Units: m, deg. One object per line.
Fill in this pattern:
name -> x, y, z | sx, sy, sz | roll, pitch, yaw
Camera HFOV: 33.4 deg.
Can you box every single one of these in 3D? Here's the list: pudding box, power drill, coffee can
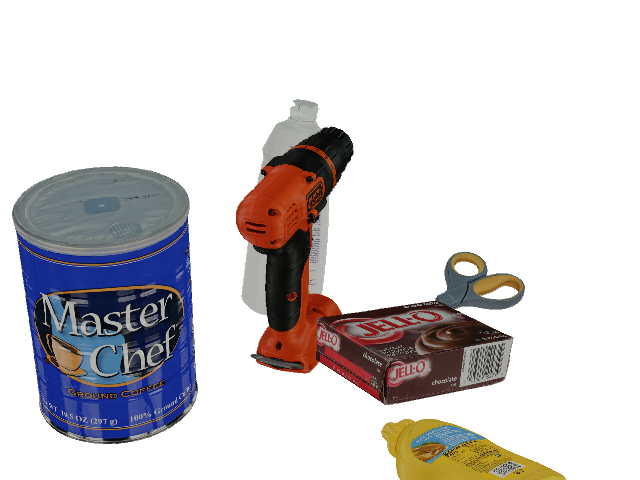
pudding box -> 0.066, 0.078, 0.766 | 0.113, 0.039, 0.090 | -4, 18, -32
power drill -> -0.016, 0.007, 0.948 | 0.057, 0.188, 0.184 | 9, 30, 23
coffee can -> -0.130, 0.039, 0.661 | 0.103, 0.140, 0.103 | 1, 29, -1

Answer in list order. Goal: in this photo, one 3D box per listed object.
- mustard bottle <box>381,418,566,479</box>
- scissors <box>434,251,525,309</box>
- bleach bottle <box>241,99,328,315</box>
mustard bottle -> 0.129, 0.214, 1.009 | 0.096, 0.058, 0.192 | -15, 24, -37
scissors -> 0.125, 0.052, 1.116 | 0.201, 0.016, 0.096 | -7, 40, -30
bleach bottle -> -0.029, -0.039, 1.253 | 0.102, 0.251, 0.068 | -2, 21, -31
